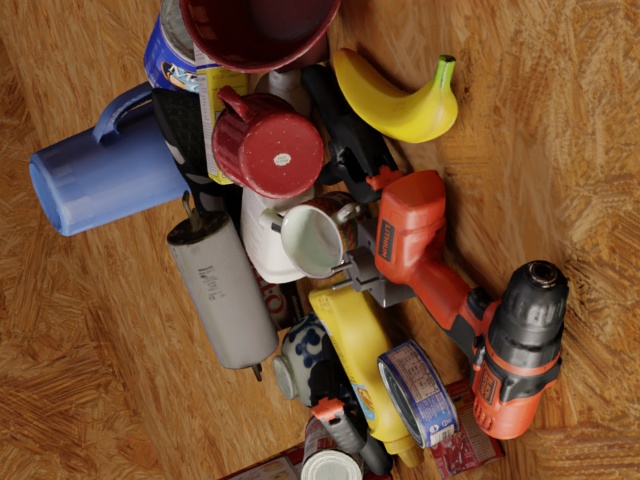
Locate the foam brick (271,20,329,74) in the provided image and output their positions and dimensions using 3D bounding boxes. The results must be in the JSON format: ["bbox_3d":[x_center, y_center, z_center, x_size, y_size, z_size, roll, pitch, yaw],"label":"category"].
[{"bbox_3d":[-0.032,-0.193,0.988,0.078,0.053,0.051,-136,33,-56],"label":"foam brick"}]

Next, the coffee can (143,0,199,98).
[{"bbox_3d":[-0.134,-0.216,1.167,0.103,0.102,0.140,70,161,4],"label":"coffee can"}]

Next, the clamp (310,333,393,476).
[{"bbox_3d":[0.029,0.175,1.076,0.210,0.036,0.164,4,-118,-82],"label":"clamp"}]

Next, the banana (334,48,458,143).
[{"bbox_3d":[0.060,-0.113,0.837,0.198,0.037,0.069,-156,66,-64],"label":"banana"}]

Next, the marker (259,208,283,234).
[{"bbox_3d":[-0.007,0.001,1.063,0.121,0.020,0.020,28,142,21],"label":"marker"}]

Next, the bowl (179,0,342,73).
[{"bbox_3d":[-0.039,-0.217,0.904,0.055,0.162,0.162,7,-123,-63],"label":"bowl"}]

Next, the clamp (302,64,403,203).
[{"bbox_3d":[0.026,-0.074,0.958,0.171,0.039,0.120,-122,16,-51],"label":"clamp"}]

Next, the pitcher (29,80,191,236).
[{"bbox_3d":[-0.226,-0.105,1.306,0.145,0.242,0.149,-7,106,67],"label":"pitcher"}]

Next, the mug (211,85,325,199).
[{"bbox_3d":[-0.052,-0.093,0.971,0.117,0.093,0.082,54,173,-24],"label":"mug"}]

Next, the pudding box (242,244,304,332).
[{"bbox_3d":[-0.077,0.059,1.280,0.039,0.090,0.113,-157,51,-69],"label":"pudding box"}]

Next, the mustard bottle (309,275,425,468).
[{"bbox_3d":[0.053,0.127,1.015,0.096,0.058,0.191,171,75,-82],"label":"mustard bottle"}]

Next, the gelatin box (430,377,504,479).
[{"bbox_3d":[0.118,0.166,0.933,0.089,0.030,0.073,126,124,-66],"label":"gelatin box"}]

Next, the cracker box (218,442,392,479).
[{"bbox_3d":[-0.022,0.308,1.243,0.214,0.164,0.072,9,118,69],"label":"cracker box"}]

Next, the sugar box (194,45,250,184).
[{"bbox_3d":[-0.095,-0.147,1.052,0.093,0.048,0.176,-146,52,-74],"label":"sugar box"}]

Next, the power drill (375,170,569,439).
[{"bbox_3d":[0.110,0.035,0.794,0.188,0.057,0.184,57,156,36],"label":"power drill"}]

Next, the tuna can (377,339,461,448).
[{"bbox_3d":[0.080,0.126,0.876,0.086,0.033,0.086,62,172,15],"label":"tuna can"}]

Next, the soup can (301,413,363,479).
[{"bbox_3d":[0.014,0.235,1.166,0.102,0.068,0.068,-80,-22,-73],"label":"soup can"}]

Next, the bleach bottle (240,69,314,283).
[{"bbox_3d":[-0.039,-0.074,1.102,0.103,0.068,0.251,57,154,36],"label":"bleach bottle"}]
